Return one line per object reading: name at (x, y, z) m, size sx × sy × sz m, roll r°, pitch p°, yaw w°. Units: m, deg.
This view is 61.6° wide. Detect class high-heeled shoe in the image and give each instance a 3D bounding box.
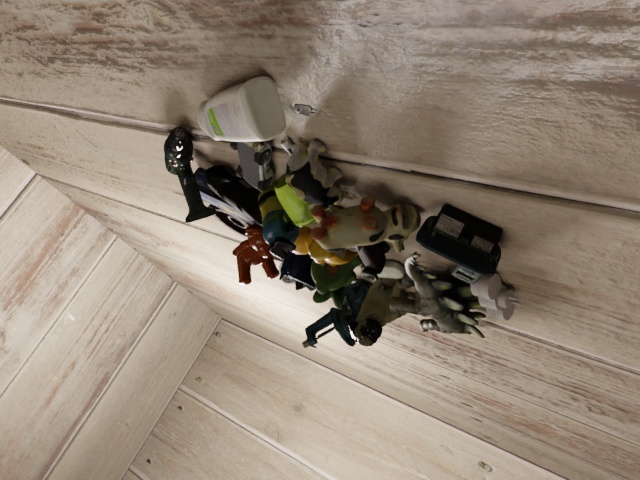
high-heeled shoe at (-0.168, -0.094, 1.303) m, size 0.248 × 0.086 × 0.145 m, roll 38°, pitch 169°, yaw -24°

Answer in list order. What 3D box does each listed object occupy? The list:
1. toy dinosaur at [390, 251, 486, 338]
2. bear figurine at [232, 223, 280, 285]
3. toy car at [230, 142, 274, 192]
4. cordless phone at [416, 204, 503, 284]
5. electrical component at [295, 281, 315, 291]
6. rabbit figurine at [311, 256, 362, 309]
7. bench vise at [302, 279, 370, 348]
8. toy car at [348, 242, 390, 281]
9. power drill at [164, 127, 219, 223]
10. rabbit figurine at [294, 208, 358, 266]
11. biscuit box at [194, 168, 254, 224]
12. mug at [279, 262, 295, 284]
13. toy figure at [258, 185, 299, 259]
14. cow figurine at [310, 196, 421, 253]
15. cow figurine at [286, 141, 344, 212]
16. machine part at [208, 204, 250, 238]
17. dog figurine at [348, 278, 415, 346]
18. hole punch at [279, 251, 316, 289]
toy dinosaur at (0.265, 0.131, 1.192) m, size 0.199 × 0.105 × 0.470 m, roll 3°, pitch 157°, yaw 40°
bear figurine at (-0.148, 0.029, 1.378) m, size 0.196 × 0.120 × 0.132 m, roll -34°, pitch 70°, yaw 61°
toy car at (-0.135, -0.163, 1.101) m, size 0.073 × 0.056 × 0.201 m, roll 34°, pitch 161°, yaw 10°
cordless phone at (0.243, 0.023, 0.975) m, size 0.147 × 0.088 × 0.184 m, roll 26°, pitch 165°, yaw 11°
electrical component at (-0.026, 0.100, 1.501) m, size 0.119 × 0.075 × 0.047 m, roll -19°, pitch 139°, yaw 22°
rabbit figurine at (0.049, 0.095, 1.376) m, size 0.121 × 0.159 × 0.170 m, roll 13°, pitch 172°, yaw 19°
bench vise at (0.047, 0.215, 1.496) m, size 0.128 × 0.241 × 0.224 m, roll 42°, pitch -161°, yaw -48°
toy car at (0.097, 0.011, 1.142) m, size 0.053 × 0.089 × 0.202 m, roll 14°, pitch 157°, yaw 31°
power drill at (-0.310, -0.144, 1.253) m, size 0.207 × 0.086 × 0.232 m, roll 66°, pitch 161°, yaw -7°
rabbit figurine at (-0.003, -0.004, 1.220) m, size 0.173 × 0.122 × 0.162 m, roll 0°, pitch 168°, yaw 30°
biscuit box at (-0.239, -0.112, 1.371) m, size 0.203 × 0.063 × 0.059 m, roll 25°, pitch 160°, yaw 15°
mug at (-0.074, 0.096, 1.590) m, size 0.110 × 0.080 × 0.107 m, roll -4°, pitch -175°, yaw 5°
toy figure at (-0.090, -0.047, 1.174) m, size 0.082 × 0.180 × 0.089 m, roll -23°, pitch 133°, yaw 17°
cow figurine at (0.090, -0.022, 0.995) m, size 0.195 × 0.085 × 0.127 m, roll -11°, pitch 153°, yaw 11°
cow figurine at (-0.006, -0.098, 1.001) m, size 0.068 × 0.098 × 0.167 m, roll 3°, pitch 149°, yaw 31°
machine part at (-0.220, -0.063, 1.480) m, size 0.179 × 0.056 × 0.179 m, roll 27°, pitch 162°, yaw 9°
dog figurine at (0.156, 0.200, 1.382) m, size 0.121 × 0.190 × 0.172 m, roll 11°, pitch 155°, yaw 44°
hole punch at (-0.036, 0.061, 1.416) m, size 0.092 × 0.142 × 0.115 m, roll 22°, pitch 173°, yaw 27°
